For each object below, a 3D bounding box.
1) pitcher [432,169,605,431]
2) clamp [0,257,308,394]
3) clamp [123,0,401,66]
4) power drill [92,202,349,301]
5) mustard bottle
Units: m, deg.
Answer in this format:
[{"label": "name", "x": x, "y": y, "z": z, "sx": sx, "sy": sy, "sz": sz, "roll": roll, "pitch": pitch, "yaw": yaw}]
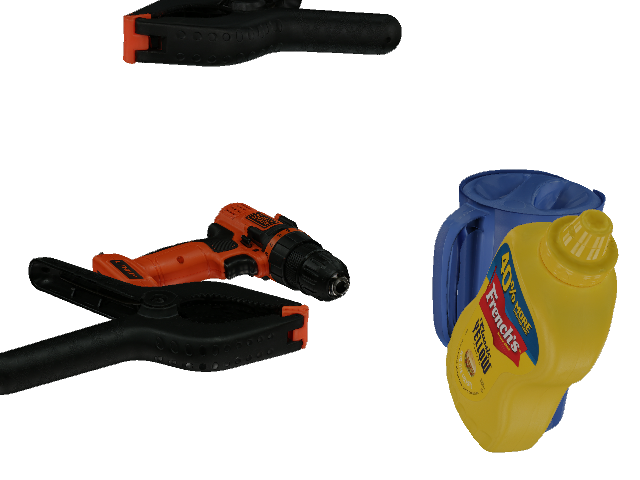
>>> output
[{"label": "pitcher", "x": 0.182, "y": 0.062, "z": 1.020, "sx": 0.149, "sy": 0.243, "sz": 0.145, "roll": 5, "pitch": 21, "yaw": 8}, {"label": "clamp", "x": -0.115, "y": 0.051, "z": 0.725, "sx": 0.209, "sy": 0.036, "sz": 0.164, "roll": -1, "pitch": 25, "yaw": -10}, {"label": "clamp", "x": -0.048, "y": -0.138, "z": 0.669, "sx": 0.171, "sy": 0.039, "sz": 0.120, "roll": -7, "pitch": 22, "yaw": -27}, {"label": "power drill", "x": -0.090, "y": 0.031, "z": 0.940, "sx": 0.187, "sy": 0.057, "sz": 0.185, "roll": -18, "pitch": 27, "yaw": -31}, {"label": "mustard bottle", "x": 0.129, "y": 0.045, "z": 0.636, "sx": 0.058, "sy": 0.096, "sz": 0.192, "roll": -1, "pitch": -35, "yaw": -13}]
